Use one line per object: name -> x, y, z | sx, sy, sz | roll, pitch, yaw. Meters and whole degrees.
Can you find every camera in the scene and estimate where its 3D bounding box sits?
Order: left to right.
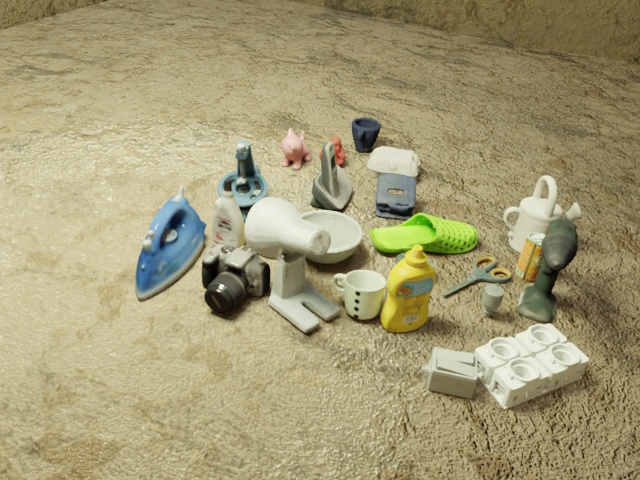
camera -> -0.189, 0.075, 1.171 | 0.143, 0.101, 0.137 | 17, 37, 17

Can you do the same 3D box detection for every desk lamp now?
desk lamp -> -0.051, 0.039, 1.142 | 0.118, 0.214, 0.202 | -27, 46, -37

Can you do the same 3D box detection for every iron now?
iron -> -0.334, -0.003, 1.228 | 0.118, 0.141, 0.258 | 9, 36, 6

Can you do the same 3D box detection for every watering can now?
watering can -> 0.534, -0.065, 1.375 | 0.173, 0.194, 0.100 | -9, 38, -19

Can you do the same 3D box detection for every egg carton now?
egg carton -> 0.214, -0.219, 1.661 | 0.150, 0.069, 0.107 | 11, 36, 8

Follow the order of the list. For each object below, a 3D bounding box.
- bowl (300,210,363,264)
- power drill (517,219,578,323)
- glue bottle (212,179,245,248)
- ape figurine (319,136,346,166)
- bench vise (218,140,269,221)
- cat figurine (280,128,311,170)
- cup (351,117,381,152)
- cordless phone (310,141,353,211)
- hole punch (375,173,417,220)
bowl -> 0.012, 0.005, 1.318 | 0.167, 0.075, 0.167 | 3, 35, -2
power drill -> 0.474, 0.062, 1.177 | 0.075, 0.208, 0.230 | 18, 37, 18
glue bottle -> -0.209, -0.063, 1.301 | 0.078, 0.173, 0.037 | 15, 37, 14
ape figurine -> 0.041, -0.261, 1.680 | 0.077, 0.092, 0.076 | 22, 39, 22
bench vise -> -0.193, -0.160, 1.399 | 0.122, 0.220, 0.207 | -5, 37, -14
cat figurine -> -0.072, -0.271, 1.659 | 0.067, 0.118, 0.128 | 17, 37, 17
cup -> 0.135, -0.313, 1.762 | 0.091, 0.095, 0.118 | 14, 36, 13
cordless phone -> 0.036, -0.180, 1.485 | 0.094, 0.185, 0.148 | 12, 36, 10
hole punch -> 0.199, -0.113, 1.492 | 0.108, 0.091, 0.101 | 6, 35, 2
